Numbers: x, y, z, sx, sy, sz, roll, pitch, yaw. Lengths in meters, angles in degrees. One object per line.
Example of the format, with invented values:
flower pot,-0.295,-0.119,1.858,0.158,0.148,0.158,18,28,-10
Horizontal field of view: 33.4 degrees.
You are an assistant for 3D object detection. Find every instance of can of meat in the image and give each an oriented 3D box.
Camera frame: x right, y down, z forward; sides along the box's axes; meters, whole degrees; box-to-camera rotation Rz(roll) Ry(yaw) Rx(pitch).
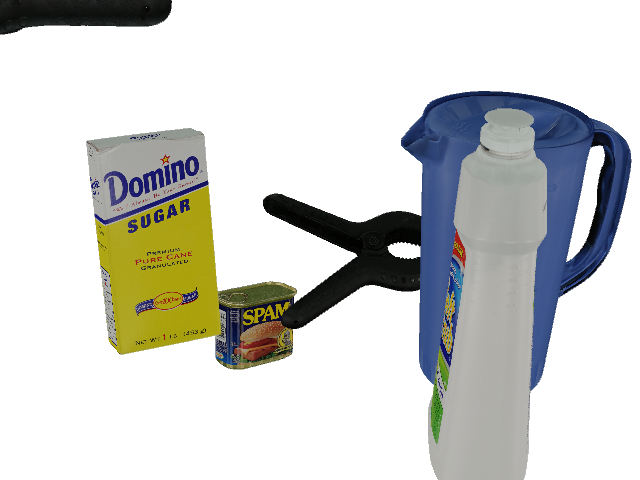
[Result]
can of meat,-0.079,0.102,1.287,0.101,0.084,0.058,-10,19,-37

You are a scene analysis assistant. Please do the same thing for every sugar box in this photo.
sugar box,-0.138,-0.001,0.893,0.093,0.176,0.048,-11,18,-23

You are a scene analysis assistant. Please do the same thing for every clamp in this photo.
clamp,0.047,0.020,1.058,0.210,0.164,0.036,2,-40,-4
clamp,-0.177,-0.140,0.602,0.171,0.039,0.120,-7,23,-14

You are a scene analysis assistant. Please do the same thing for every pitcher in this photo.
pitcher,0.153,0.006,0.881,0.149,0.243,0.144,18,31,29

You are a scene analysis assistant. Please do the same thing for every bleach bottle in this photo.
bleach bottle,0.108,0.035,0.676,0.068,0.251,0.102,2,29,4
